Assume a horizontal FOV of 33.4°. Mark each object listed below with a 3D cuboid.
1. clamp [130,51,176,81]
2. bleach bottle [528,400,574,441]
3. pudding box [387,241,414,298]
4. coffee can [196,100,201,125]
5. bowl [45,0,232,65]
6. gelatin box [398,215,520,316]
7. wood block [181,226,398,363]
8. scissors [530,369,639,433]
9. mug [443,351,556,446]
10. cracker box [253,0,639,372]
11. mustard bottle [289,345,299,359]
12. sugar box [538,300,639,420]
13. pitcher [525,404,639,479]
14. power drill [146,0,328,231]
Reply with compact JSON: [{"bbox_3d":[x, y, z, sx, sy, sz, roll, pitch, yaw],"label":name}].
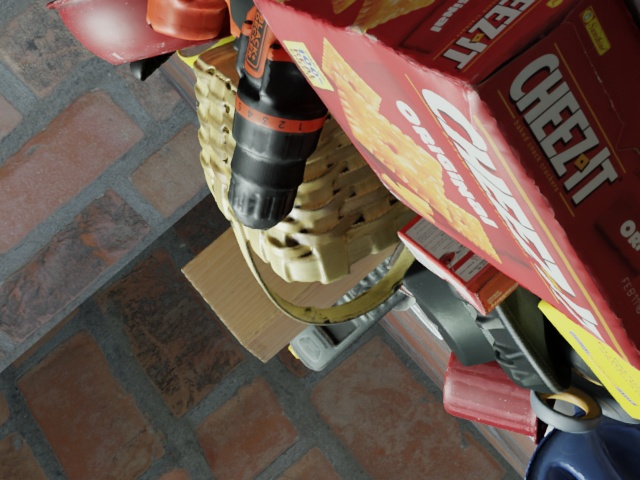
[{"bbox_3d":[-0.119,-0.200,0.983,0.164,0.036,0.210,-3,-137,-31],"label":"clamp"},{"bbox_3d":[0.251,0.197,1.061,0.251,0.068,0.102,44,175,34],"label":"bleach bottle"},{"bbox_3d":[0.120,0.044,0.952,0.113,0.039,0.090,28,170,16],"label":"pudding box"},{"bbox_3d":[-0.092,-0.148,1.280,0.103,0.103,0.140,49,177,1],"label":"coffee can"},{"bbox_3d":[-0.115,-0.166,0.784,0.162,0.162,0.055,-142,37,-74],"label":"bowl"},{"bbox_3d":[0.100,-0.003,0.645,0.030,0.073,0.089,51,176,-33],"label":"gelatin box"},{"bbox_3d":[-0.006,0.001,0.934,0.091,0.206,0.090,48,177,20],"label":"wood block"},{"bbox_3d":[0.149,0.096,0.797,0.202,0.096,0.016,20,116,38],"label":"scissors"},{"bbox_3d":[0.157,0.111,0.895,0.082,0.093,0.117,12,-158,21],"label":"mug"},{"bbox_3d":[0.071,-0.051,0.475,0.164,0.072,0.214,50,176,-31],"label":"cracker box"},{"bbox_3d":[0.041,0.072,1.265,0.058,0.191,0.096,50,177,-25],"label":"mustard bottle"},{"bbox_3d":[0.178,0.058,0.548,0.093,0.048,0.176,49,178,-1],"label":"sugar box"},{"bbox_3d":[0.235,0.201,0.882,0.145,0.149,0.242,32,176,16],"label":"pitcher"},{"bbox_3d":[-0.047,-0.123,0.641,0.057,0.185,0.188,-3,-146,-31],"label":"power drill"}]
